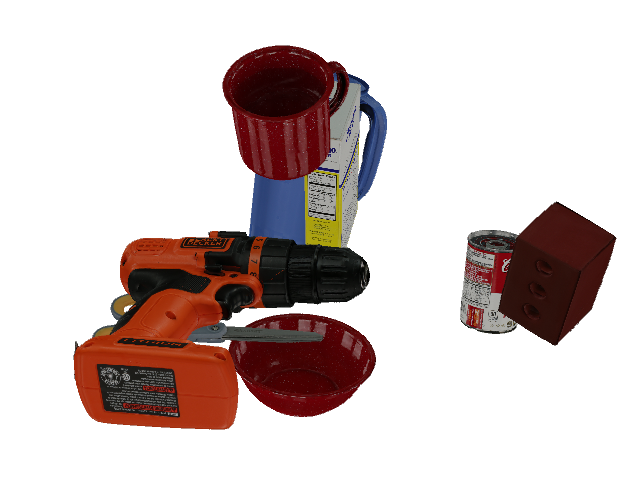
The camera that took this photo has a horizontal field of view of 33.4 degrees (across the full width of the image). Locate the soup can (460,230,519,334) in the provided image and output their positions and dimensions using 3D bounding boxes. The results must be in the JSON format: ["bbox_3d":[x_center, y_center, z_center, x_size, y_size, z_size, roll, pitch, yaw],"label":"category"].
[{"bbox_3d":[0.196,0.047,1.212,0.068,0.102,0.068,3,19,-1],"label":"soup can"}]

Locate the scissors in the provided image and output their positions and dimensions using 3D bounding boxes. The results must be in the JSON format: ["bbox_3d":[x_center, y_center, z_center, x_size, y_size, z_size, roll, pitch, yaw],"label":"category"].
[{"bbox_3d":[-0.106,0.073,0.971,0.201,0.016,0.096,-6,34,-13],"label":"scissors"}]

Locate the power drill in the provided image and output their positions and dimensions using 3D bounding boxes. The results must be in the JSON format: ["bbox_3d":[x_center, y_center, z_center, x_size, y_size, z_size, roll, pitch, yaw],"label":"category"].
[{"bbox_3d":[-0.069,0.053,0.718,0.184,0.057,0.187,0,24,13],"label":"power drill"}]

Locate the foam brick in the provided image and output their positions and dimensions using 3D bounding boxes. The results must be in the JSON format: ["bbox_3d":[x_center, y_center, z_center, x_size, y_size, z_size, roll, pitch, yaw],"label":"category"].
[{"bbox_3d":[0.169,0.024,0.764,0.053,0.078,0.051,33,50,28],"label":"foam brick"}]

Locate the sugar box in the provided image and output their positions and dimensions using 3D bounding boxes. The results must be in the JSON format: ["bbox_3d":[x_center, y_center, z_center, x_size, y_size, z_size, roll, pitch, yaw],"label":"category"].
[{"bbox_3d":[0.012,-0.071,1.123,0.048,0.176,0.093,8,46,11],"label":"sugar box"}]

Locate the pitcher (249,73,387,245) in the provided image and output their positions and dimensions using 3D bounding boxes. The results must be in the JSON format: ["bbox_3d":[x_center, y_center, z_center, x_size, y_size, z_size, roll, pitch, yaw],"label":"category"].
[{"bbox_3d":[-0.014,-0.096,1.371,0.144,0.243,0.149,4,21,-16],"label":"pitcher"}]

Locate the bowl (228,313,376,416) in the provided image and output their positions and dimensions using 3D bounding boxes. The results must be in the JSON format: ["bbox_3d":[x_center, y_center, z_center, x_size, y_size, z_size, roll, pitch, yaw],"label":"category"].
[{"bbox_3d":[-0.021,0.145,1.178,0.162,0.055,0.162,3,28,-2],"label":"bowl"}]

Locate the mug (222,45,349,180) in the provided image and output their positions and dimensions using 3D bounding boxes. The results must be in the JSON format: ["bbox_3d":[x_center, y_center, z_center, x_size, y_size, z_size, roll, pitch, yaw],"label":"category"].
[{"bbox_3d":[-0.024,-0.112,0.919,0.117,0.081,0.093,-34,56,-22],"label":"mug"}]
